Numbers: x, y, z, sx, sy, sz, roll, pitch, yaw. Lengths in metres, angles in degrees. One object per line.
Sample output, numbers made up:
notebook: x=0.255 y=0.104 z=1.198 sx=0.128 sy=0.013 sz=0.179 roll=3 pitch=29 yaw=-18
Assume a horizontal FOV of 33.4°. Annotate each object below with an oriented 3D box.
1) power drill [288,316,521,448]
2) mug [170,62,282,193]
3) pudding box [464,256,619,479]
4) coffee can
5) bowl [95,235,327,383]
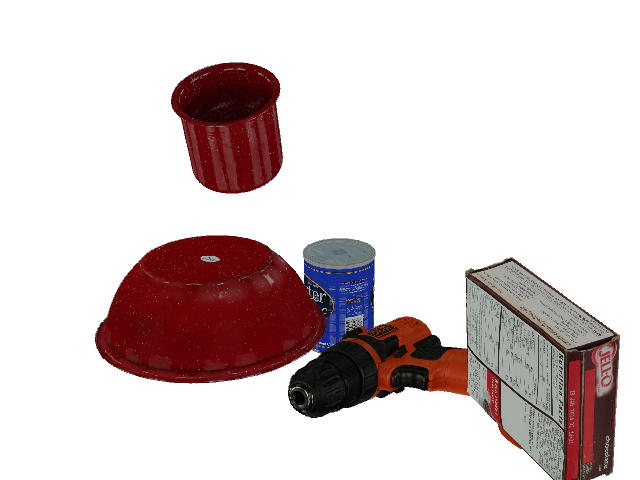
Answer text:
power drill: x=0.090 y=0.110 z=0.829 sx=0.188 sy=0.057 sz=0.184 roll=10 pitch=17 yaw=32
mug: x=-0.080 y=-0.103 z=0.933 sx=0.093 sy=0.081 sz=0.117 roll=-14 pitch=43 yaw=-8
pudding box: x=0.125 y=0.073 z=0.617 sx=0.039 sy=0.090 sz=0.114 roll=-13 pitch=26 yaw=-20
coffee can: x=0.027 y=0.080 z=1.523 sx=0.103 sy=0.140 sz=0.103 roll=-1 pitch=21 yaw=0
bowl: x=-0.077 y=0.037 z=0.739 sx=0.162 sy=0.055 sz=0.162 roll=-2 pitch=21 yaw=0
